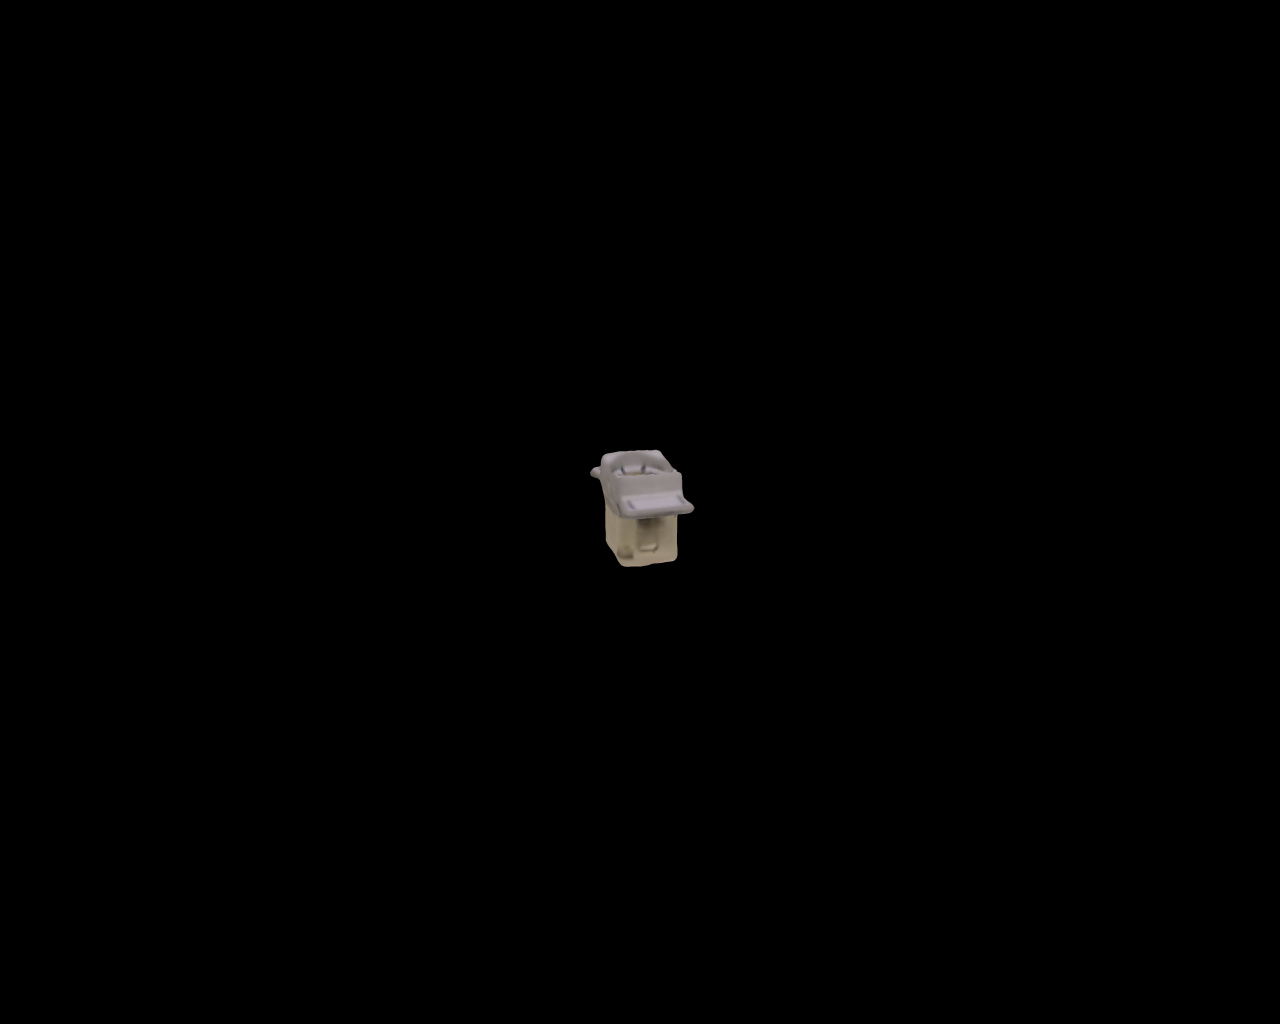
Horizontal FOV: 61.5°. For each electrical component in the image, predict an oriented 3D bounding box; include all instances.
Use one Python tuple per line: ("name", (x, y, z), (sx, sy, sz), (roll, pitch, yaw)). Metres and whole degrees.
("electrical component", (0.001, -0.003, 0.650), (0.042, 0.063, 0.081), (-6, 23, -14))
